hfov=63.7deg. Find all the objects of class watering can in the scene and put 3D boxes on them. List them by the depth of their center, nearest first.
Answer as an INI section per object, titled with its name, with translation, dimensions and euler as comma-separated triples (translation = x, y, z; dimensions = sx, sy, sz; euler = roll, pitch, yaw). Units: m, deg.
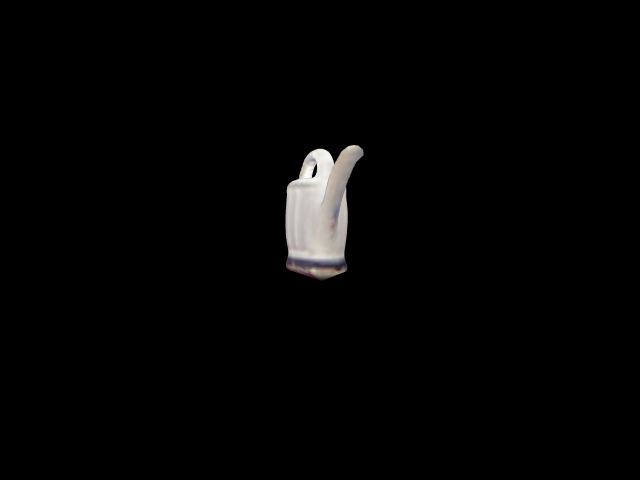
[watering can]
translation = 0.003, -0.043, 0.850
dimensions = 0.104, 0.224, 0.348
euler = 0, 2, -13
